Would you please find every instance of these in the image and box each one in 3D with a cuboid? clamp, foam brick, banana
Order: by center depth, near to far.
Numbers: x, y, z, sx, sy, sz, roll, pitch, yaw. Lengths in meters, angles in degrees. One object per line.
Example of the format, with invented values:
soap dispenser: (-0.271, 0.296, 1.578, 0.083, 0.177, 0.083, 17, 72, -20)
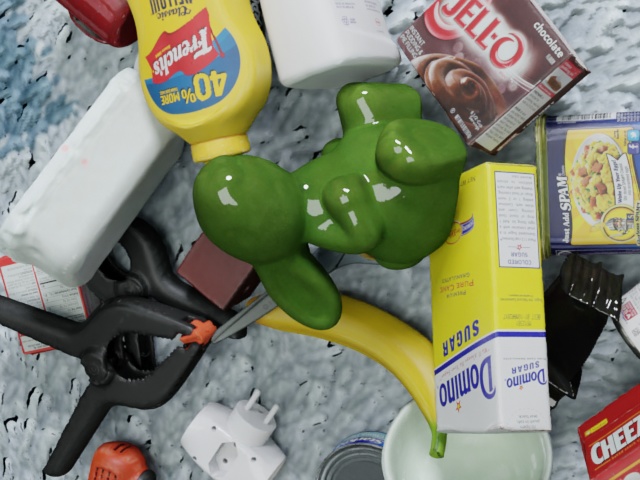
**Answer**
banana: (0.033, 0.080, 0.804, 0.198, 0.069, 0.037, 33, 149, 28)
foam brick: (-0.064, 0.007, 0.831, 0.051, 0.053, 0.078, 39, 110, 8)
clamp: (-0.174, 0.109, 0.864, 0.210, 0.036, 0.164, -11, 101, 24)
clamp: (-0.151, 0.048, 0.878, 0.120, 0.039, 0.171, -44, 83, 18)

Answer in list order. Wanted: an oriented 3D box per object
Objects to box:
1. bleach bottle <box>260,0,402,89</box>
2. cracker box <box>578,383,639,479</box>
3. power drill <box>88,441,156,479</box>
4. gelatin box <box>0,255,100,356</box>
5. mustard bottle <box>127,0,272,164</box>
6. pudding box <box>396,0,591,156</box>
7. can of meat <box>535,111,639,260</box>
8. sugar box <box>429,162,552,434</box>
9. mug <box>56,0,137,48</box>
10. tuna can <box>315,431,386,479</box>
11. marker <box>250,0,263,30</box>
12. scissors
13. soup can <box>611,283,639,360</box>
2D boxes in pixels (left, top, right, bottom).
bleach bottle: (-0.017, -0.236, 0.754, 0.068, 0.102, 0.251, -16, 89, 30)
cracker box: (0.302, 0.162, 0.693, 0.213, 0.072, 0.164, 43, 112, -13)
power drill: (-0.128, 0.281, 0.903, 0.188, 0.057, 0.184, 17, 105, 15)
gelatin box: (-0.226, 0.048, 0.908, 0.073, 0.030, 0.089, -13, 95, 20)
mustard bottle: (-0.083, -0.131, 0.734, 0.096, 0.058, 0.191, -9, 96, 26)
pudding box: (0.116, -0.127, 0.727, 0.090, 0.039, 0.113, -43, 57, 22)
can of meat: (0.193, -0.039, 0.731, 0.084, 0.057, 0.102, -1, 100, 18)
sugar box: (0.112, 0.043, 0.729, 0.048, 0.093, 0.176, 4, 78, -20)
mug: (-0.163, -0.194, 0.815, 0.081, 0.093, 0.117, 40, 141, 3)
tuna can: (0.041, 0.195, 0.841, 0.086, 0.033, 0.086, 4, 102, 19)
marker: (-0.053, -0.170, 0.811, 0.020, 0.020, 0.121, 0, 100, 19)
scissors: (-0.005, 0.001, 0.808, 0.202, 0.016, 0.096, -20, 85, 8)
soup can: (0.256, 0.041, 0.718, 0.102, 0.068, 0.068, -42, 85, 21)
